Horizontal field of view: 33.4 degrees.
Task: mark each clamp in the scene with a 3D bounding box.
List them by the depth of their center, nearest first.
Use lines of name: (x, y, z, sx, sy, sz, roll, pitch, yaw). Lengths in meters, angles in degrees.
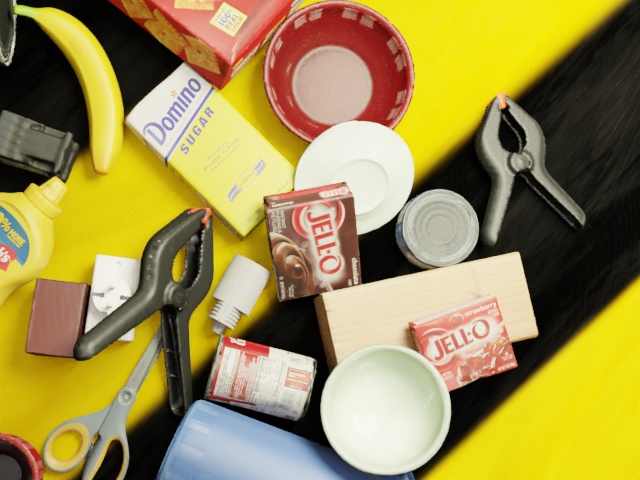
clamp: (-0.151, 0.066, 1.081, 0.036, 0.164, 0.210, 4, 58, 36)
clamp: (0.205, -0.072, 1.156, 0.120, 0.039, 0.171, -20, 80, -20)

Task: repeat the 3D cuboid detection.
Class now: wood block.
wood block: (0.106, 0.081, 1.103, 0.206, 0.090, 0.091, -11, 84, -7)

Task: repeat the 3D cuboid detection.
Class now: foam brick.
foam brick: (-0.264, 0.080, 1.080, 0.051, 0.053, 0.078, 8, 83, -5)

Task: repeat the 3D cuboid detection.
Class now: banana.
banana: (-0.247, -0.165, 1.117, 0.069, 0.037, 0.198, -28, 90, -18)

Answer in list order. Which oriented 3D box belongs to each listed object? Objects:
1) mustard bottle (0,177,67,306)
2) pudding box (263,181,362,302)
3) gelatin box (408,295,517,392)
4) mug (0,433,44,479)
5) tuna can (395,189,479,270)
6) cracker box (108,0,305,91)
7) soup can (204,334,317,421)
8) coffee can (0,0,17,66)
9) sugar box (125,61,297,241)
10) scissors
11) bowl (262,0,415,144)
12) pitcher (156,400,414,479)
mustard bottle: (-0.325, 0.011, 1.067, 0.096, 0.058, 0.191, 44, 88, 12)
pudding box: (-0.007, 0.001, 1.098, 0.090, 0.039, 0.113, -10, 123, -7)
gelatin box: (0.139, 0.102, 1.040, 0.089, 0.030, 0.073, -19, 95, -7)
mug: (-0.309, 0.242, 1.041, 0.093, 0.081, 0.117, -33, 88, -9)
tuna can: (0.126, -0.011, 1.143, 0.086, 0.034, 0.086, 1, 83, -6)
cracker box: (-0.131, -0.286, 1.112, 0.213, 0.072, 0.164, 39, 65, -1)
soup can: (-0.061, 0.141, 1.088, 0.102, 0.068, 0.068, 15, 82, -5)
coffee can: (-0.387, -0.231, 1.079, 0.140, 0.103, 0.103, 2, 83, -6)
sugar box: (-0.111, -0.094, 1.121, 0.176, 0.048, 0.093, 44, 80, -1)
scissors: (-0.219, 0.164, 1.094, 0.096, 0.016, 0.202, 14, 82, -4)
bowl: (0.017, -0.171, 1.138, 0.162, 0.055, 0.162, 1, 85, -7)
pitcher: (-0.039, 0.262, 1.053, 0.243, 0.145, 0.149, 24, 65, 1)
